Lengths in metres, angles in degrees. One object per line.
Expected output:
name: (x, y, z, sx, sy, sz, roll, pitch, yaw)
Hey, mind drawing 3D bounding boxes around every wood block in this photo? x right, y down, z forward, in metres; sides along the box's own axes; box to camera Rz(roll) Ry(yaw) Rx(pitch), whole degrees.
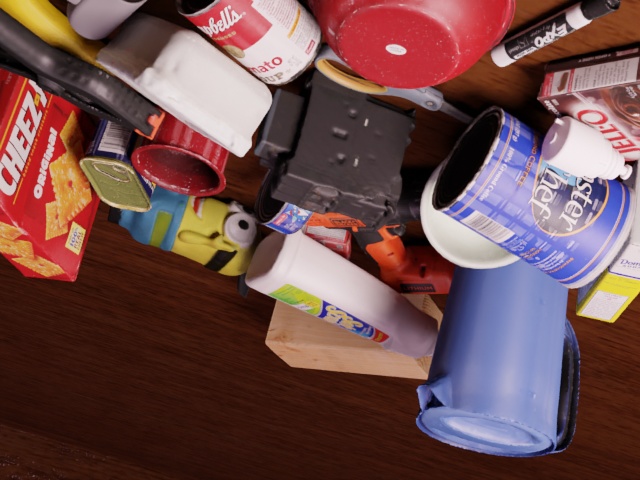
wood block: (0.047, 0.119, 1.396, 0.206, 0.090, 0.090, 1, 153, 27)

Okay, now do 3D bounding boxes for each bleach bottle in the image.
bleach bottle: (0.046, 0.071, 1.198, 0.250, 0.068, 0.103, 28, 157, -18)

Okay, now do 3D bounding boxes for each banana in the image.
banana: (-0.243, -0.201, 0.926, 0.070, 0.037, 0.197, 8, 155, 23)

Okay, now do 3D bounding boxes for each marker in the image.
marker: (0.176, -0.160, 0.801, 0.020, 0.020, 0.121, 27, 153, -26)

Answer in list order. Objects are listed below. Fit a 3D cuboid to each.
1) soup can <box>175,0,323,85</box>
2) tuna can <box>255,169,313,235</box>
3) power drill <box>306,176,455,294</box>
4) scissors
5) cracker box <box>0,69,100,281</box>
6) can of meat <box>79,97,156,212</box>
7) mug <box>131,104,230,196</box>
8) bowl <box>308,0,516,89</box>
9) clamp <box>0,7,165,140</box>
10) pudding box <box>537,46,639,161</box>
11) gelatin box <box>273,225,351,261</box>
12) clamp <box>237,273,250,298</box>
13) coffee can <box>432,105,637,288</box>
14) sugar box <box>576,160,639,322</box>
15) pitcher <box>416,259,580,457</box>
soup can: (-0.054, -0.176, 0.839, 0.069, 0.068, 0.102, -8, 149, 40)
tuna can: (-0.030, -0.049, 1.078, 0.033, 0.086, 0.086, 25, 154, -24)
power drill: (0.089, -0.007, 1.140, 0.185, 0.057, 0.187, 1, 150, 37)
scissors: (0.095, -0.132, 0.912, 0.201, 0.016, 0.096, 18, 156, -9)
cracker box: (-0.292, -0.076, 1.073, 0.072, 0.164, 0.213, 5, 155, 14)
can of meat: (-0.195, -0.090, 1.085, 0.057, 0.084, 0.102, 10, 156, 12)
mug: (-0.131, -0.096, 1.037, 0.093, 0.081, 0.117, 24, 154, -21)
bowl: (0.062, -0.163, 0.795, 0.162, 0.055, 0.162, 10, 150, 6)
clamp: (-0.232, -0.150, 0.924, 0.210, 0.036, 0.165, 27, 171, -10)
pudding box: (0.242, -0.105, 0.858, 0.090, 0.039, 0.113, -6, 148, 41)
gelatin box: (-0.008, 0.002, 1.244, 0.089, 0.030, 0.073, 12, 156, 7)
clamp: (-0.086, 0.034, 1.350, 0.120, 0.039, 0.171, -8, 143, 31)
coffee can: (0.182, -0.036, 0.913, 0.140, 0.102, 0.103, 29, 153, -12)
sugar box: (0.288, 0.003, 1.003, 0.048, 0.093, 0.176, 13, 157, 1)
pitcher: (0.189, 0.088, 1.058, 0.145, 0.242, 0.149, 7, 155, 16)
